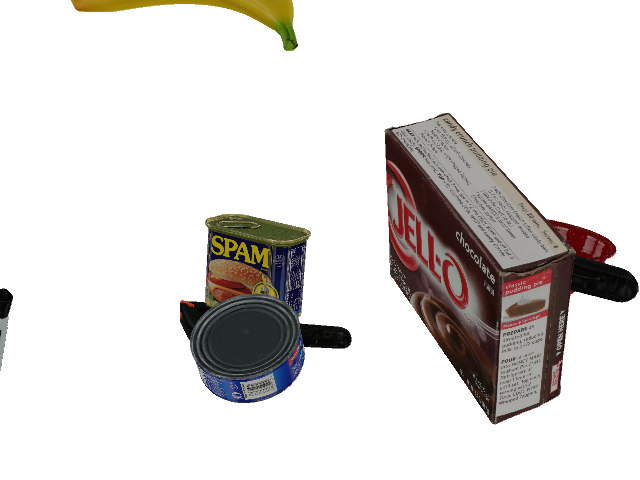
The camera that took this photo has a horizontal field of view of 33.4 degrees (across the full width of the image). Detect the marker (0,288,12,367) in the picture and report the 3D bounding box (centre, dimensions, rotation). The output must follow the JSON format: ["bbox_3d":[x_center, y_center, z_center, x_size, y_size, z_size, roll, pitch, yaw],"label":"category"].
[{"bbox_3d":[-0.318,0.096,1.045,0.020,0.121,0.020,14,32,-9],"label":"marker"}]

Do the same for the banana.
[{"bbox_3d":[-0.102,-0.199,0.859,0.198,0.069,0.037,12,-41,16],"label":"banana"}]

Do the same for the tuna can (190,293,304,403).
[{"bbox_3d":[-0.055,0.083,0.825,0.086,0.034,0.086,-6,43,5],"label":"tuna can"}]

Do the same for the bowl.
[{"bbox_3d":[0.224,0.020,1.121,0.162,0.055,0.162,5,17,-2],"label":"bowl"}]

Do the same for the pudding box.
[{"bbox_3d":[0.067,0.010,0.477,0.039,0.090,0.114,-19,42,-15],"label":"pudding box"}]

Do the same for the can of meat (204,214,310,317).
[{"bbox_3d":[-0.063,0.027,1.025,0.102,0.084,0.057,14,18,30],"label":"can of meat"}]

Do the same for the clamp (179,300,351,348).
[{"bbox_3d":[-0.092,0.113,1.236,0.210,0.036,0.164,14,22,29],"label":"clamp"}]

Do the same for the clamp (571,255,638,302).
[{"bbox_3d":[0.141,0.013,0.772,0.120,0.039,0.172,-13,44,-36],"label":"clamp"}]
